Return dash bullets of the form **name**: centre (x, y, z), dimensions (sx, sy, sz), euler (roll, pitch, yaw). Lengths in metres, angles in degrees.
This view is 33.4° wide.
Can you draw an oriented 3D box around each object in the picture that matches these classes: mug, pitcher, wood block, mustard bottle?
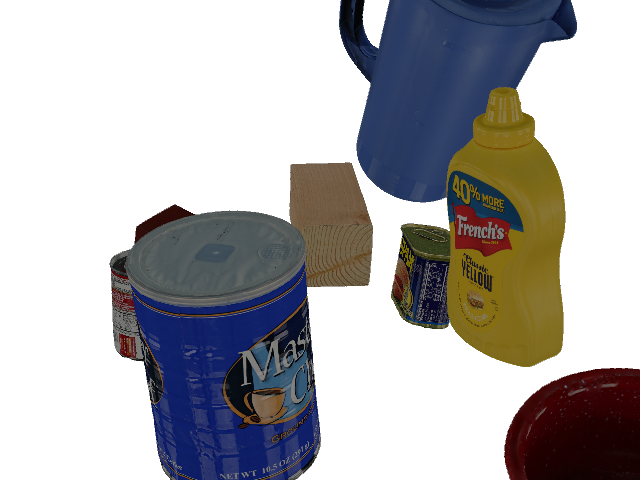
- **mug**: centre (0.121, 0.107, 0.376), dimensions (0.117, 0.081, 0.093), euler (5, 37, 8)
- **pitcher**: centre (0.096, -0.149, 0.902), dimensions (0.144, 0.149, 0.243), euler (-8, -33, -18)
- **wood block**: centre (0.011, -0.025, 1.439), dimensions (0.090, 0.090, 0.206), euler (-1, 27, -6)
- **mustard bottle**: centre (0.128, -0.013, 0.743), dimensions (0.058, 0.192, 0.096), euler (-18, 30, -26)

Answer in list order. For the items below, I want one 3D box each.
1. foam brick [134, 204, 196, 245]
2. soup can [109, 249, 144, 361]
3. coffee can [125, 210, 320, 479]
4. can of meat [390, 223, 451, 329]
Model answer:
- **foam brick**: centre (-0.102, 0.016, 0.836), dimensions (0.078, 0.051, 0.052), euler (25, 32, 22)
- **soup can**: centre (-0.186, 0.068, 1.127), dimensions (0.068, 0.102, 0.068), euler (1, 23, -1)
- **coffee can**: centre (-0.055, 0.067, 0.638), dimensions (0.103, 0.140, 0.103), euler (-3, 28, 2)
- **can of meat**: centre (0.113, 0.038, 1.146), dimensions (0.057, 0.084, 0.102), euler (6, 18, -9)
